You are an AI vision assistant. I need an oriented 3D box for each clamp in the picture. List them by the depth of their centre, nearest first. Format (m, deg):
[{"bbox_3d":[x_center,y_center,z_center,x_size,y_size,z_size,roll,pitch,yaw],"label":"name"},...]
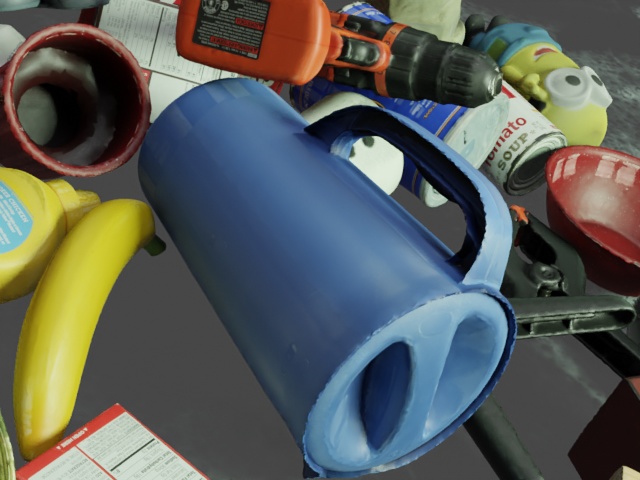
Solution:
[{"bbox_3d":[0.078,0.068,0.665,0.210,0.036,0.164,19,50,13],"label":"clamp"},{"bbox_3d":[0.168,0.041,0.759,0.120,0.039,0.171,15,41,-10],"label":"clamp"}]

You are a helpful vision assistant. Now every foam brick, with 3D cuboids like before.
[{"bbox_3d":[0.196,0.124,0.641,0.052,0.078,0.051,-2,45,-27],"label":"foam brick"}]

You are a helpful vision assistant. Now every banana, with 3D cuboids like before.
[{"bbox_3d":[-0.127,0.031,0.592,0.037,0.069,0.197,-13,30,24],"label":"banana"}]

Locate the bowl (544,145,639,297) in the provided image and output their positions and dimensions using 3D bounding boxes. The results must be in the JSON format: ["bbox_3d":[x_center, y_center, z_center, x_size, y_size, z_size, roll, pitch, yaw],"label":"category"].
[{"bbox_3d":[0.240,-0.006,0.842,0.162,0.055,0.162,14,38,-12],"label":"bowl"}]

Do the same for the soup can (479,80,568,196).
[{"bbox_3d":[0.148,-0.093,0.892,0.068,0.069,0.102,-13,50,-39],"label":"soup can"}]

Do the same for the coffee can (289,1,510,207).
[{"bbox_3d":[0.061,-0.106,0.833,0.140,0.103,0.102,38,39,20],"label":"coffee can"}]

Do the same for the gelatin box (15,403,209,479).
[{"bbox_3d":[-0.095,0.130,0.518,0.089,0.030,0.073,36,37,16],"label":"gelatin box"}]

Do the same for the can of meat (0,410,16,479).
[{"bbox_3d":[-0.196,0.090,0.492,0.083,0.057,0.102,-6,45,-30],"label":"can of meat"}]

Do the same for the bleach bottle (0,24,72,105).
[{"bbox_3d":[-0.288,-0.130,0.711,0.250,0.068,0.102,23,52,-7],"label":"bleach bottle"}]

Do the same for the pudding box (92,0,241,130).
[{"bbox_3d":[-0.113,-0.124,0.773,0.113,0.090,0.039,14,-2,-14],"label":"pudding box"}]

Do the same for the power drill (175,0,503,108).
[{"bbox_3d":[0.010,-0.125,0.697,0.185,0.057,0.187,16,9,27],"label":"power drill"}]

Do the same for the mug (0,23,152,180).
[{"bbox_3d":[-0.175,-0.083,0.664,0.117,0.082,0.093,6,83,-33],"label":"mug"}]

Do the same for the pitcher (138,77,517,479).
[{"bbox_3d":[-0.004,0.001,0.614,0.149,0.145,0.243,-29,51,-14],"label":"pitcher"}]

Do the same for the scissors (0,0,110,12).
[{"bbox_3d":[-0.221,-0.172,0.763,0.096,0.016,0.202,-15,18,-38],"label":"scissors"}]

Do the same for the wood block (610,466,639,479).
[{"bbox_3d":[0.222,0.212,0.534,0.206,0.091,0.090,25,36,3],"label":"wood block"}]

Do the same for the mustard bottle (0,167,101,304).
[{"bbox_3d":[-0.206,0.000,0.596,0.191,0.058,0.096,-19,48,-42],"label":"mustard bottle"}]

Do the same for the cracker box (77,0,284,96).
[{"bbox_3d":[-0.107,-0.205,0.892,0.164,0.072,0.213,13,38,-12],"label":"cracker box"}]
